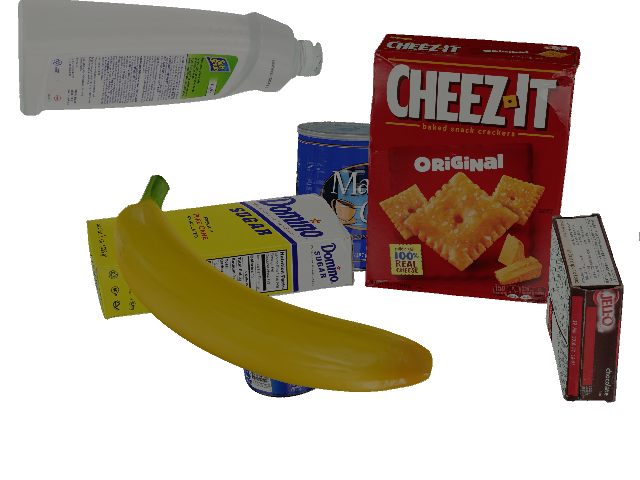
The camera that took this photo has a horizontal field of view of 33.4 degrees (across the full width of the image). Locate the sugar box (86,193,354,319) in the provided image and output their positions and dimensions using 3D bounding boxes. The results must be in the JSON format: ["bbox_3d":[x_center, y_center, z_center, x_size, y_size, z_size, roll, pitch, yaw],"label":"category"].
[{"bbox_3d":[-0.073,0.008,0.757,0.176,0.048,0.093,-10,25,-12],"label":"sugar box"}]

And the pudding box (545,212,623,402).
[{"bbox_3d":[0.182,0.044,0.740,0.039,0.090,0.113,-1,27,4],"label":"pudding box"}]

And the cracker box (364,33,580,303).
[{"bbox_3d":[0.125,-0.058,0.905,0.164,0.214,0.072,6,24,11],"label":"cracker box"}]

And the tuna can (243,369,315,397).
[{"bbox_3d":[-0.031,0.111,0.999,0.086,0.034,0.086,-7,24,3],"label":"tuna can"}]

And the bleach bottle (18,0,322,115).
[{"bbox_3d":[-0.124,-0.152,0.900,0.250,0.068,0.103,-1,-28,-15],"label":"bleach bottle"}]

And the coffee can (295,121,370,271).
[{"bbox_3d":[0.024,-0.048,1.108,0.103,0.140,0.103,2,13,-1],"label":"coffee can"}]

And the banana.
[{"bbox_3d":[-0.040,0.027,0.525,0.198,0.069,0.037,33,-26,27],"label":"banana"}]
